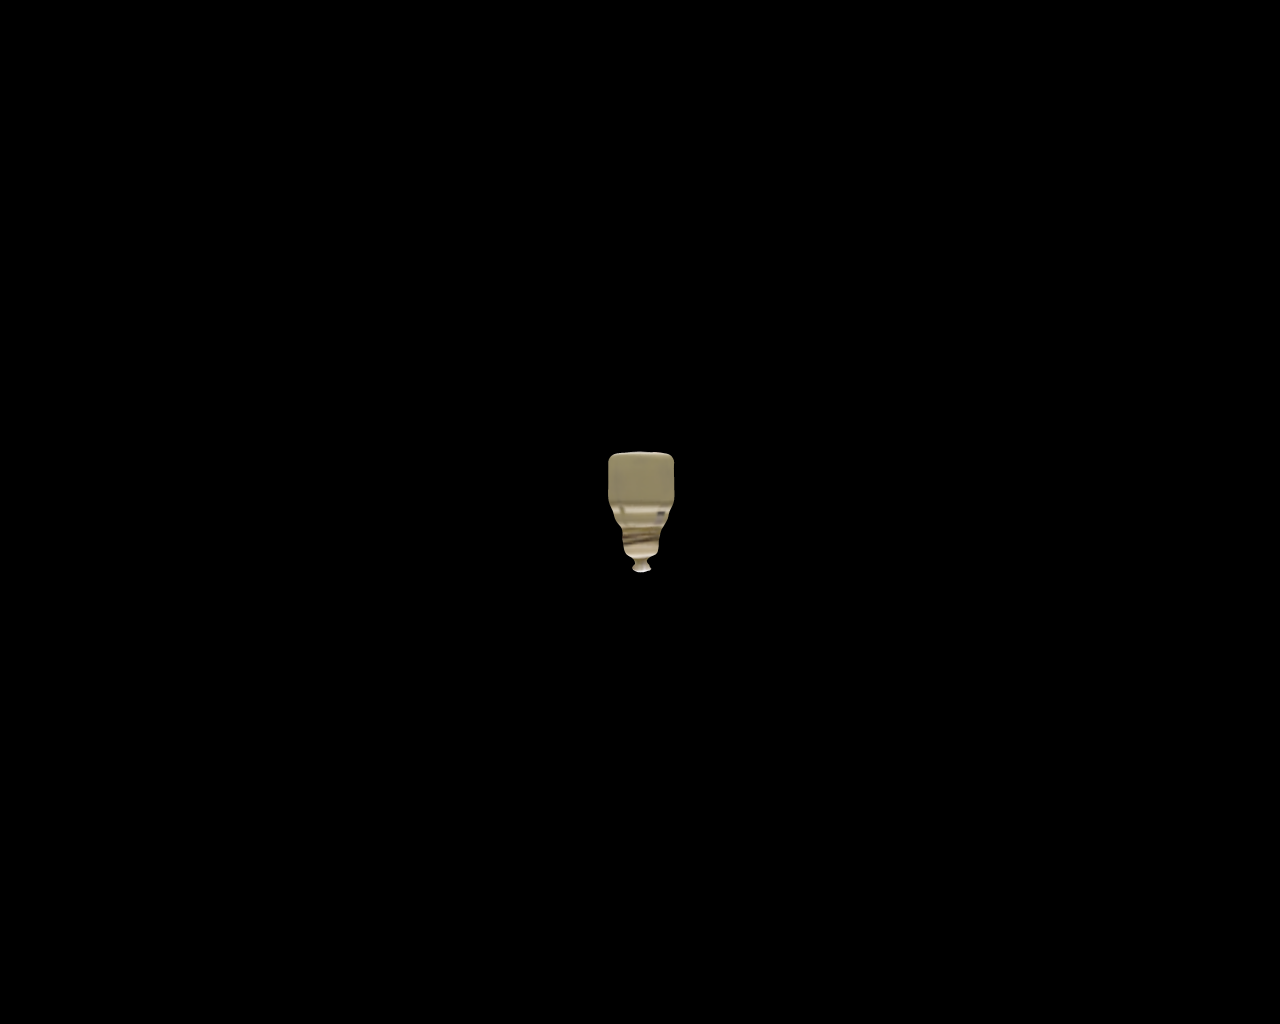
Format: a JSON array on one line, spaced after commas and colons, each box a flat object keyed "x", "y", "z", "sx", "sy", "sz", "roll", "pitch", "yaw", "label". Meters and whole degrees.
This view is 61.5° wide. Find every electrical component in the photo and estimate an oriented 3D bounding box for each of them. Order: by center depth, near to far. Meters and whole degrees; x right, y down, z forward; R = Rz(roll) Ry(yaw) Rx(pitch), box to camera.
[{"x": 0.001, "y": -0.003, "z": 0.650, "sx": 0.040, "sy": 0.078, "sz": 0.040, "roll": 0, "pitch": 0, "yaw": 0, "label": "electrical component"}]
